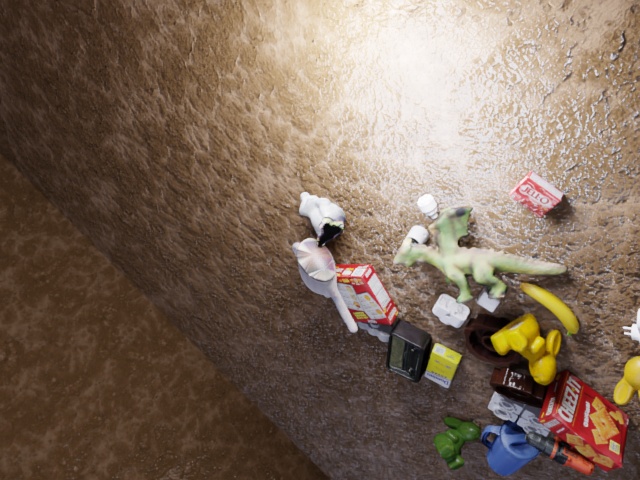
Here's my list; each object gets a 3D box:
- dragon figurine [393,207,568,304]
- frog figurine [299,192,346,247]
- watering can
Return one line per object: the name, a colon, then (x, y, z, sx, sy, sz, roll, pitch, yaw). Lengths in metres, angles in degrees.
dragon figurine: (0.383, 0.025, 1.316, 0.407, 0.125, 0.240, -17, 112, 32)
frog figurine: (0.005, -0.080, 1.589, 0.134, 0.123, 0.163, 78, 168, -50)
watering can: (0.016, 0.129, 1.635, 0.352, 0.105, 0.220, 51, 166, 21)
